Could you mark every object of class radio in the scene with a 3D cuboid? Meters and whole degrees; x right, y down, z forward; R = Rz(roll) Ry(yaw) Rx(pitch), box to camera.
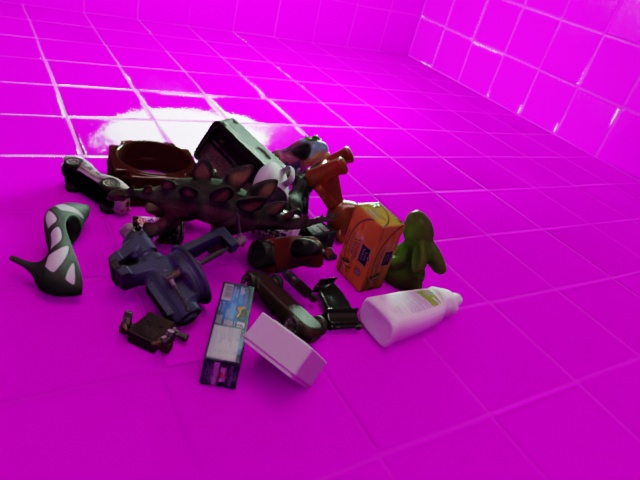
[{"bbox_3d":[-0.189,-0.183,1.315,0.229,0.131,0.073,44,33,6],"label":"radio"}]

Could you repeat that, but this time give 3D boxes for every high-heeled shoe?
[{"bbox_3d":[-0.449,0.010,0.994,0.145,0.086,0.249,21,34,1],"label":"high-heeled shoe"}]

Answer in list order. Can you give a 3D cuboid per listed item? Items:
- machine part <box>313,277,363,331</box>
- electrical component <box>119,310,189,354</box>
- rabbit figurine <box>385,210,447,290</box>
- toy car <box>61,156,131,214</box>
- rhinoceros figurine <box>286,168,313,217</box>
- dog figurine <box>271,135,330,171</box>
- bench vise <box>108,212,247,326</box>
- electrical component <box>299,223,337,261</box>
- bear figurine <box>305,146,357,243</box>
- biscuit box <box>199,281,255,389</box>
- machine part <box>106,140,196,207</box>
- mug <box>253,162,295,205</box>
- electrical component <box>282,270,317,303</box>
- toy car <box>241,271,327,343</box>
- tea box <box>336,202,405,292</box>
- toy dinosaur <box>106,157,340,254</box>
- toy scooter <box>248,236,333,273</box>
[{"bbox_3d":[0.028,0.127,1.062,0.084,0.039,0.139,-2,36,-19],"label":"machine part"},{"bbox_3d":[-0.275,0.148,0.877,0.102,0.045,0.078,25,33,15],"label":"electrical component"},{"bbox_3d":[0.198,0.023,1.179,0.121,0.170,0.159,-1,34,-25],"label":"rabbit figurine"},{"bbox_3d":[-0.498,-0.122,1.186,0.202,0.073,0.056,28,36,20],"label":"toy car"},{"bbox_3d":[-0.057,-0.112,1.342,0.073,0.112,0.190,17,38,7],"label":"rhinoceros figurine"},{"bbox_3d":[-0.106,-0.216,1.434,0.219,0.191,0.109,14,33,-35],"label":"dog figurine"},{"bbox_3d":[-0.250,0.035,0.983,0.240,0.128,0.224,-31,60,-30],"label":"bench vise"},{"bbox_3d":[-0.003,-0.004,1.252,0.075,0.047,0.119,-8,36,-33],"label":"electrical component"},{"bbox_3d":[0.050,-0.103,1.288,0.195,0.132,0.120,59,27,-14],"label":"bear figurine"},{"bbox_3d":[-0.154,0.154,0.908,0.059,0.062,0.203,12,30,-7],"label":"biscuit box"},{"bbox_3d":[-0.401,-0.164,1.291,0.201,0.087,0.201,-2,35,-26],"label":"machine part"},{"bbox_3d":[-0.102,-0.129,1.185,0.080,0.109,0.107,36,32,-30],"label":"mug"},{"bbox_3d":[-0.044,0.086,1.054,0.094,0.021,0.063,44,-5,-28],"label":"electrical component"},{"bbox_3d":[-0.072,0.123,1.006,0.202,0.053,0.089,38,21,34],"label":"toy car"},{"bbox_3d":[0.105,0.015,1.151,0.068,0.169,0.098,-6,36,-35],"label":"tea box"},{"bbox_3d":[-0.180,-0.060,1.073,0.471,0.198,0.105,9,55,-38],"label":"toy dinosaur"},{"bbox_3d":[-0.051,0.028,1.110,0.184,0.075,0.135,-9,-8,38],"label":"toy scooter"}]
